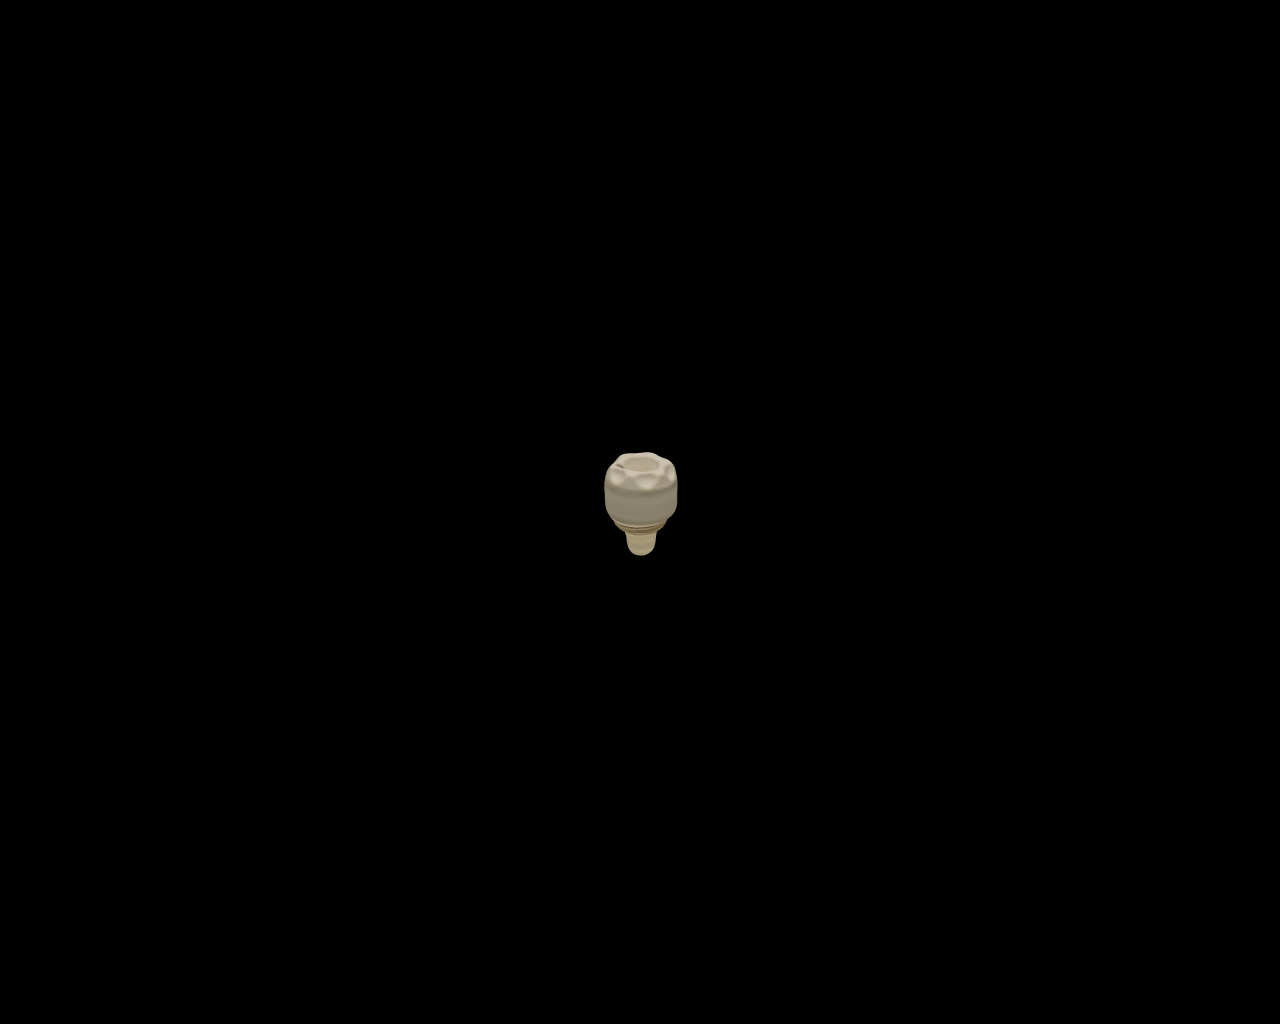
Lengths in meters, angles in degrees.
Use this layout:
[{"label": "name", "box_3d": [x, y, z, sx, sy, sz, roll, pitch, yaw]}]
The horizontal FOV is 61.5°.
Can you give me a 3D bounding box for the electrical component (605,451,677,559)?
[{"label": "electrical component", "box_3d": [0.001, -0.003, 0.650, 0.043, 0.062, 0.043, 0, 27, 0]}]
